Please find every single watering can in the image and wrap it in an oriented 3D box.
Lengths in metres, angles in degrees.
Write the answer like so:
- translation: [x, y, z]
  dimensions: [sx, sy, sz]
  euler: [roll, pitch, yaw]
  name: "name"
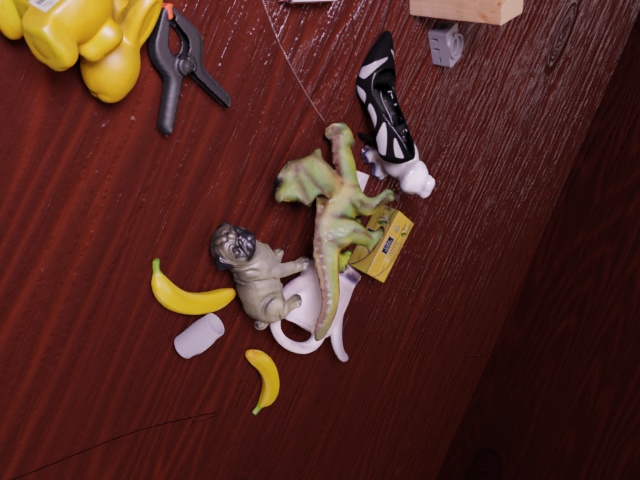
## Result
- translation: [0.014, 0.151, 1.134]
  dimensions: [0.343, 0.105, 0.226]
  euler: [37, 79, -53]
  name: "watering can"

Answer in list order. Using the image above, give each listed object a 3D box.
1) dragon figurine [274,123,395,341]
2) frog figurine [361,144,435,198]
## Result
- translation: [0.003, -0.048, 0.951]
  dimensions: [0.240, 0.121, 0.418]
  euler: [38, 60, -30]
  name: "dragon figurine"
- translation: [0.189, -0.168, 1.128]
  dimensions: [0.124, 0.161, 0.134]
  euler: [-45, 140, -27]
  name: "frog figurine"
